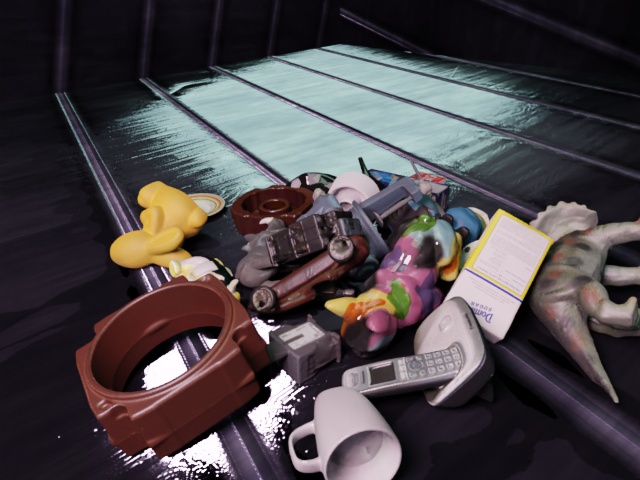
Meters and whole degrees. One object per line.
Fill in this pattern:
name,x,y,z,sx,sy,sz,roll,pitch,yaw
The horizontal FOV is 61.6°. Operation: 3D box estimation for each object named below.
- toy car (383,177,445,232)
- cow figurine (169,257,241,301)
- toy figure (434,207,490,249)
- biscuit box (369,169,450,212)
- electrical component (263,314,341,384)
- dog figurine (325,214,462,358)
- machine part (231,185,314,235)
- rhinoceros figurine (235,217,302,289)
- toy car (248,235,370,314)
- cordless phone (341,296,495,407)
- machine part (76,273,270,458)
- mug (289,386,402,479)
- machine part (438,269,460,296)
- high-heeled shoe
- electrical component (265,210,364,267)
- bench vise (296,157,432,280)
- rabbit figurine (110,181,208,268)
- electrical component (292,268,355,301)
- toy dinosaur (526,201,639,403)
toy car,0.190,-0.048,1.038,0.103,0.109,0.162,4,31,-30
cow figurine,-0.168,0.079,0.850,0.098,0.068,0.168,-14,30,-34
toy figure,0.245,-0.015,0.935,0.089,0.082,0.180,-27,-9,31
biscuit box,0.178,-0.103,1.178,0.203,0.062,0.059,17,33,32
electrical component,-0.036,0.152,0.718,0.119,0.047,0.075,-24,35,-35
dog figurine,0.104,0.063,0.754,0.109,0.191,0.219,24,21,30
machine part,-0.094,-0.058,1.117,0.179,0.056,0.179,-2,28,1
rhinoceros figurine,-0.089,0.024,0.950,0.112,0.073,0.190,-5,28,17
toy car,-0.014,0.059,0.794,0.202,0.053,0.089,-34,-14,8
cordless phone,0.118,0.150,0.686,0.184,0.088,0.147,-10,28,5
machine part,-0.181,0.140,0.656,0.201,0.087,0.202,-31,38,-18
mug,0.020,0.211,0.580,0.110,0.080,0.107,-15,19,-8
machine part,0.200,0.047,0.889,0.039,0.084,0.139,-28,22,-4
high-heeled shoe,0.027,-0.087,1.189,0.249,0.145,0.086,-20,-12,25
electrical component,-0.002,-0.003,0.852,0.134,0.058,0.115,-22,-9,34
bench vise,0.085,-0.045,0.971,0.241,0.128,0.224,-34,38,4
rabbit figurine,-0.298,-0.004,0.995,0.163,0.121,0.173,29,53,30
electrical component,0.005,0.070,0.880,0.102,0.045,0.078,-3,47,0
toy dinosaur,0.381,0.063,0.806,0.192,0.131,0.405,-2,30,39
